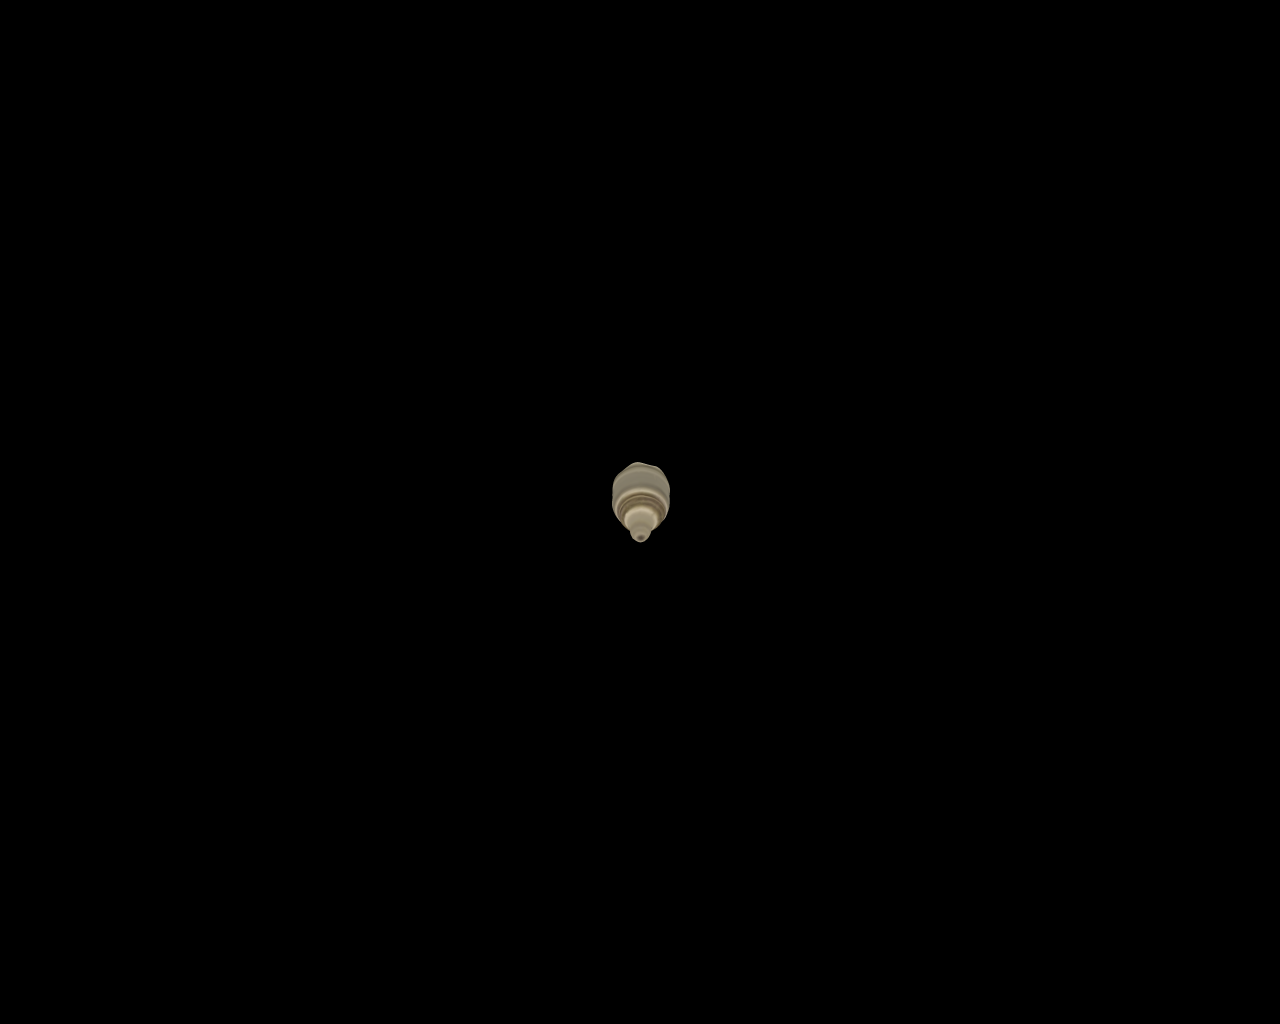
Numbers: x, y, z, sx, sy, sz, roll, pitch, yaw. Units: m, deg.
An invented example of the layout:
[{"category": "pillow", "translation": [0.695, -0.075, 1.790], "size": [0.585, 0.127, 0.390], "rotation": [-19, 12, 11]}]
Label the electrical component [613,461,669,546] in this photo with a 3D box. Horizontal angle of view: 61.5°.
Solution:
[{"category": "electrical component", "translation": [0.001, -0.003, 0.650], "size": [0.035, 0.035, 0.061], "rotation": [0, 36, 0]}]
